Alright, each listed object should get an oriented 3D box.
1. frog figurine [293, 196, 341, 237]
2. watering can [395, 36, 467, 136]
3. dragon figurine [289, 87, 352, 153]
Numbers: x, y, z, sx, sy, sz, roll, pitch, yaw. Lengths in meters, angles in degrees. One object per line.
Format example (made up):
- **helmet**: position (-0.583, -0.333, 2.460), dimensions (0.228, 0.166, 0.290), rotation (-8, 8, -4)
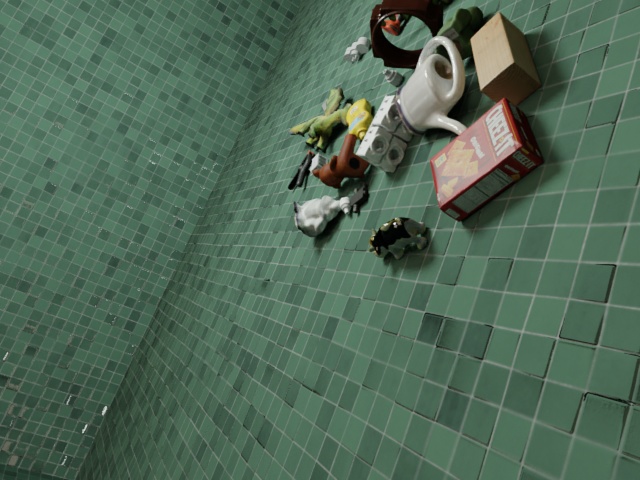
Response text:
- **frog figurine**: position (0.005, -0.082, 1.623), dimensions (0.159, 0.120, 0.140), rotation (-16, 29, 10)
- **watering can**: position (0.286, -0.336, 1.280), dimensions (0.220, 0.104, 0.354), rotation (136, 134, -56)
- **dragon figurine**: position (0.016, -0.473, 1.968), dimensions (0.243, 0.121, 0.415), rotation (-54, 34, 1)
